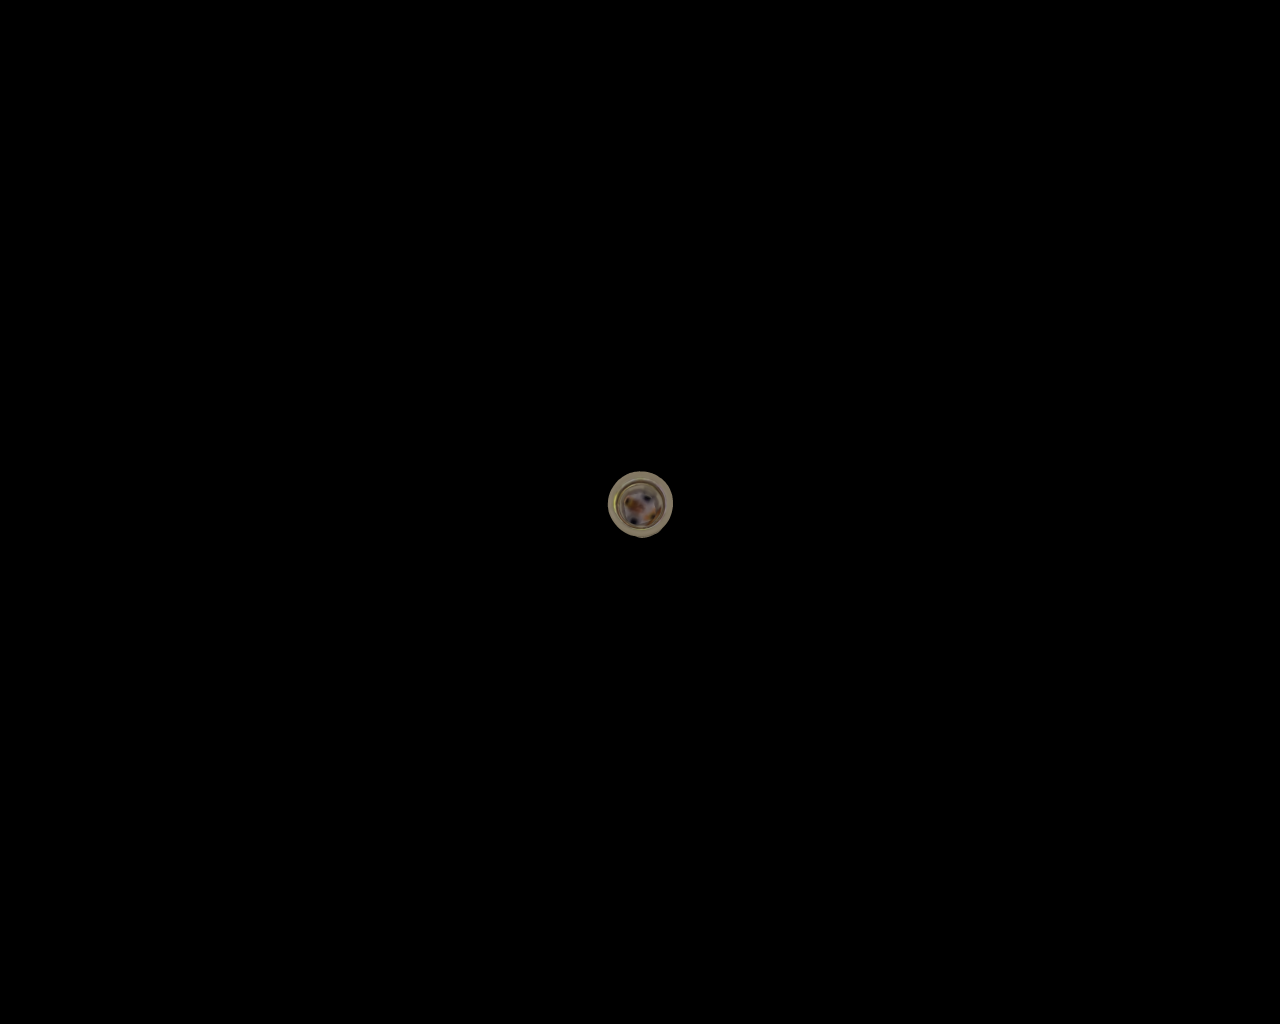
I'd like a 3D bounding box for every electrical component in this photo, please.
[{"bbox_3d":[0.001,-0.003,0.650,0.040,0.040,0.046,0,-8,0],"label":"electrical component"}]
